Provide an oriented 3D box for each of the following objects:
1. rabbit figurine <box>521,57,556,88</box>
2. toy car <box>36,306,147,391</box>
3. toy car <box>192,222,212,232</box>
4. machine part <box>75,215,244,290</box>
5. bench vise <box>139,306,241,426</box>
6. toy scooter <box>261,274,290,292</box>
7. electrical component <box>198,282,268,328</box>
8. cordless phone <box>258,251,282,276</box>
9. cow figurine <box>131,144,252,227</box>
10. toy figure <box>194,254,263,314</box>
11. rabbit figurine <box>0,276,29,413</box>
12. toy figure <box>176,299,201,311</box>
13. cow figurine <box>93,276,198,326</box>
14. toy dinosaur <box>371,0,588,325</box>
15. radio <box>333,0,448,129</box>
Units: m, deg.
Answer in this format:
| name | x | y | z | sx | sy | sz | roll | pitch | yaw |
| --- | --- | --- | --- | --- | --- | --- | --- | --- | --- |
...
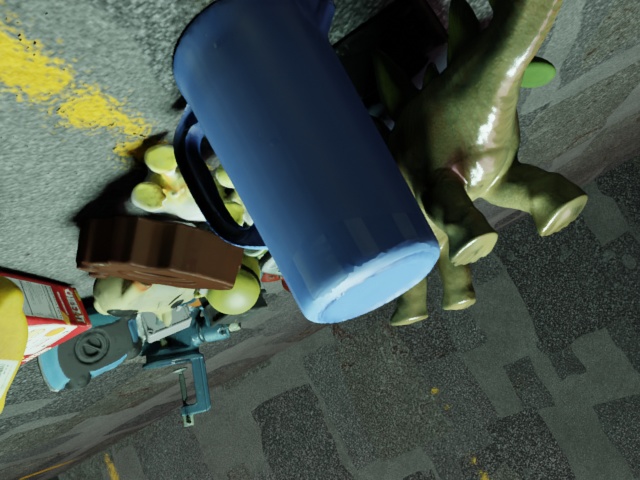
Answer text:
| name | x | y | z | sx | sy | sz | roll | pitch | yaw |
| --- | --- | --- | --- | --- | --- | --- | --- | --- | --- |
| rabbit figurine | 0.211 | -0.181 | 0.671 | 0.159 | 0.121 | 0.170 | -36 | 168 | 4 |
| toy car | -0.354 | 0.146 | 0.812 | 0.103 | 0.109 | 0.161 | 10 | -155 | 42 |
| toy car | -0.094 | -0.041 | 0.683 | 0.056 | 0.073 | 0.201 | -39 | 162 | 33 |
| machine part | -0.178 | 0.020 | 0.604 | 0.179 | 0.056 | 0.179 | 6 | 168 | 1 |
| bench vise | -0.255 | 0.242 | 1.072 | 0.224 | 0.240 | 0.129 | -9 | 166 | -8 |
| toy scooter | -0.027 | 0.057 | 1.033 | 0.184 | 0.135 | 0.075 | -14 | 116 | -35 |
| electrical component | -0.152 | 0.083 | 0.923 | 0.058 | 0.115 | 0.134 | -33 | 163 | 24 |
| cordless phone | -0.001 | -0.002 | 0.735 | 0.146 | 0.089 | 0.184 | -41 | 161 | 17 |
| cow figurine | -0.105 | -0.042 | 0.561 | 0.167 | 0.068 | 0.098 | 12 | 170 | -15 |
| toy figure | -0.124 | 0.049 | 0.820 | 0.180 | 0.089 | 0.082 | -69 | 178 | -77 |
| rabbit figurine | -0.350 | 0.063 | 0.457 | 0.122 | 0.173 | 0.162 | 21 | 85 | -72 |
| toy figure | -0.212 | 0.092 | 0.959 | 0.058 | 0.064 | 0.154 | 7 | 179 | 31 |
| cow figurine | -0.244 | 0.072 | 0.780 | 0.127 | 0.085 | 0.195 | -39 | 165 | 17 |
| toy dinosaur | 0.104 | -0.073 | 0.436 | 0.105 | 0.199 | 0.471 | -12 | 152 | -27 |
| radio | 0.037 | -0.146 | 0.573 | 0.230 | 0.073 | 0.131 | -33 | 164 | 13 |
